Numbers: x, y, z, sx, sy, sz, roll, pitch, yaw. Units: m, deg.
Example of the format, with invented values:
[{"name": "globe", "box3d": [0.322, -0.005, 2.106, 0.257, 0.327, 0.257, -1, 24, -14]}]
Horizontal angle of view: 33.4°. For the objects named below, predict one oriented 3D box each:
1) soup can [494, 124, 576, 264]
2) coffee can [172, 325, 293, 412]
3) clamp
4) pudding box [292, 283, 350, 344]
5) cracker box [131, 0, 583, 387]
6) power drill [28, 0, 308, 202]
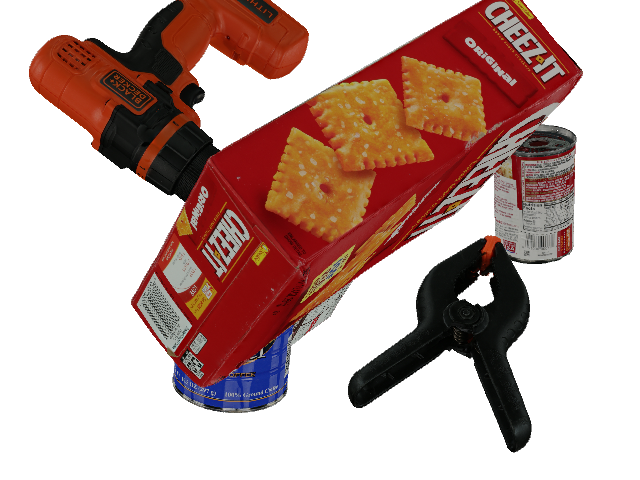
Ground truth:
[{"name": "soup can", "box3d": [0.182, -0.039, 0.906, 0.068, 0.102, 0.068, -5, 25, 2]}, {"name": "coffee can", "box3d": [-0.072, 0.061, 0.915, 0.103, 0.140, 0.103, 5, 21, -2]}, {"name": "clamp", "box3d": [0.088, 0.063, 0.735, 0.120, 0.039, 0.171, 11, 45, 4]}, {"name": "pudding box", "box3d": [-0.007, 0.066, 1.258, 0.039, 0.090, 0.113, 38, 32, 13]}, {"name": "cracker box", "box3d": [0.018, -0.025, 0.562, 0.213, 0.072, 0.164, -33, -10, -33]}, {"name": "power drill", "box3d": [-0.084, -0.111, 0.764, 0.187, 0.184, 0.057, -51, -1, -43]}]
